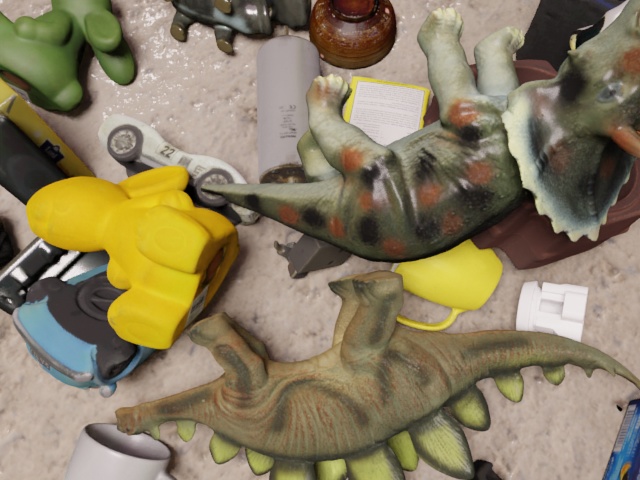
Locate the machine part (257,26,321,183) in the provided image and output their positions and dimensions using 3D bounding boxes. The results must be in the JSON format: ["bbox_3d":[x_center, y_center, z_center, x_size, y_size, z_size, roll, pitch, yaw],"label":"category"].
[{"bbox_3d":[-0.034,-0.140,0.608,0.079,0.079,0.243,-3,69,1],"label":"machine part"}]

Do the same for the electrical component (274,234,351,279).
[{"bbox_3d":[-0.001,-0.001,0.549,0.078,0.102,0.045,-14,65,-33],"label":"electrical component"}]

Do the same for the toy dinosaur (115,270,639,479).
[{"bbox_3d":[0.045,0.128,0.478,0.472,0.105,0.198,-14,90,3],"label":"toy dinosaur"}]

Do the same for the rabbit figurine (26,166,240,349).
[{"bbox_3d":[-0.163,-0.013,0.476,0.173,0.121,0.162,19,31,4],"label":"rabbit figurine"}]

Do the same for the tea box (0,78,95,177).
[{"bbox_3d":[-0.320,-0.107,0.557,0.098,0.169,0.068,41,77,14],"label":"tea box"}]

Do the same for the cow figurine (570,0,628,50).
[{"bbox_3d":[0.329,-0.158,0.535,0.098,0.068,0.167,-33,92,33],"label":"cow figurine"}]

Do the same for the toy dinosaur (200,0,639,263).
[{"bbox_3d":[0.080,-0.052,0.432,0.405,0.131,0.192,-27,68,28],"label":"toy dinosaur"}]

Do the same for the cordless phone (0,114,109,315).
[{"bbox_3d":[-0.282,-0.014,0.509,0.089,0.184,0.146,30,70,37],"label":"cordless phone"}]

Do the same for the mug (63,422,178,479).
[{"bbox_3d":[-0.180,0.233,0.477,0.110,0.080,0.107,22,82,6],"label":"mug"}]

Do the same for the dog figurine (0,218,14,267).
[{"bbox_3d":[-0.383,0.043,0.507,0.121,0.172,0.190,6,77,-7],"label":"dog figurine"}]

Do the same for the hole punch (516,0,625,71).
[{"bbox_3d":[0.310,-0.246,0.622,0.142,0.115,0.092,39,67,15],"label":"hole punch"}]

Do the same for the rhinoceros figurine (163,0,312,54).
[{"bbox_3d":[-0.105,-0.294,0.673,0.190,0.073,0.112,13,50,14],"label":"rhinoceros figurine"}]

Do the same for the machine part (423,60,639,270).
[{"bbox_3d":[0.215,-0.083,0.537,0.201,0.087,0.201,-14,66,-27],"label":"machine part"}]

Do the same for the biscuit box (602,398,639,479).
[{"bbox_3d":[0.280,0.239,0.464,0.063,0.059,0.202,26,73,12],"label":"biscuit box"}]

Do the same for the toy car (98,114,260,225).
[{"bbox_3d":[-0.152,-0.074,0.589,0.202,0.073,0.056,26,73,11],"label":"toy car"}]

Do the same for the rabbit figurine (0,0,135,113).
[{"bbox_3d":[-0.302,-0.247,0.635,0.159,0.121,0.170,25,75,4],"label":"rabbit figurine"}]

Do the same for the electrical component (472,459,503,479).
[{"bbox_3d":[0.165,0.260,0.466,0.119,0.047,0.075,40,76,15],"label":"electrical component"}]

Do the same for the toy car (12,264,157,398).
[{"bbox_3d":[-0.203,0.083,0.513,0.109,0.103,0.161,38,34,10],"label":"toy car"}]
